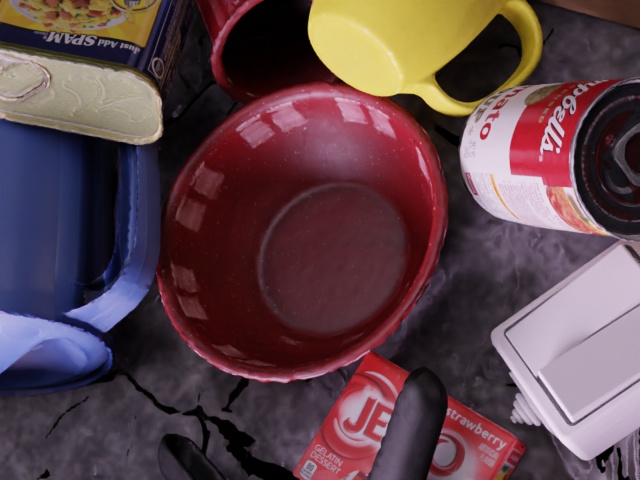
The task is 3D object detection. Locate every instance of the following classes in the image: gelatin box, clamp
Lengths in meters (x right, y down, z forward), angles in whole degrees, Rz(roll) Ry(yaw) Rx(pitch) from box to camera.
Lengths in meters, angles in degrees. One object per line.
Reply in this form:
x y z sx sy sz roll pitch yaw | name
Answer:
0.042 0.105 0.511 0.089 0.030 0.073 30 84 30 | gelatin box
-0.005 0.171 0.487 0.165 0.036 0.210 -12 79 35 | clamp

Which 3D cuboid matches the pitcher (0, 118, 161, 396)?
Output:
-0.172 -0.042 0.614 0.149 0.145 0.243 5 64 -14 | pitcher

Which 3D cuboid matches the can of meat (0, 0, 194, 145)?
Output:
-0.122 -0.105 0.555 0.102 0.057 0.084 11 58 2 | can of meat

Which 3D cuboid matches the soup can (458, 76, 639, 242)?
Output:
0.115 -0.038 0.483 0.068 0.068 0.102 -59 20 -6 | soup can

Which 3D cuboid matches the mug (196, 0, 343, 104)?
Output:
-0.033 -0.139 0.595 0.093 0.117 0.081 -35 55 19 | mug

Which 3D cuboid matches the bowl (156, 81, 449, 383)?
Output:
-0.004 0.001 0.558 0.162 0.055 0.162 -9 67 21 | bowl

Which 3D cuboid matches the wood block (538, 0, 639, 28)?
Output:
0.099 -0.193 0.567 0.206 0.090 0.090 24 81 30 | wood block
